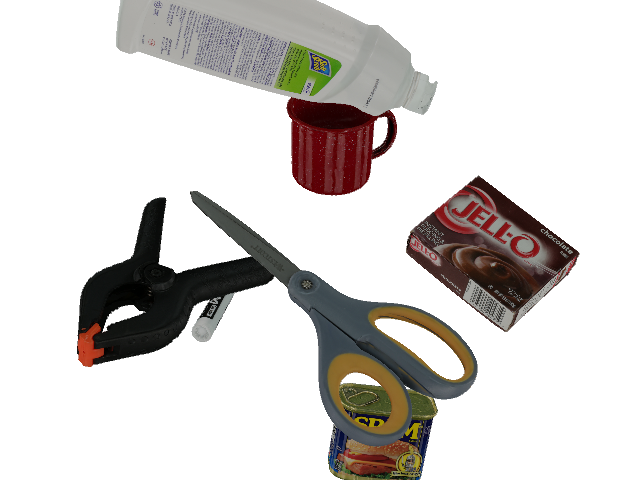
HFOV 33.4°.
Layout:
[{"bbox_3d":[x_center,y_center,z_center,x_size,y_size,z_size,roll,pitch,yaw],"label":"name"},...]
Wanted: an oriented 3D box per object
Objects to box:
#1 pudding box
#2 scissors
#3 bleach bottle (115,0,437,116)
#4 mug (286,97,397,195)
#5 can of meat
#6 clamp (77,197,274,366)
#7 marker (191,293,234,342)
[{"bbox_3d":[0.142,0.010,0.887,0.089,0.113,0.039,-38,-21,-28],"label":"pudding box"},{"bbox_3d":[-0.011,0.045,0.599,0.202,0.096,0.016,26,-34,13],"label":"scissors"},{"bbox_3d":[-0.031,-0.153,0.845,0.250,0.068,0.103,21,-30,-5],"label":"bleach bottle"},{"bbox_3d":[0.023,-0.102,1.081,0.117,0.081,0.093,-14,39,-20],"label":"mug"},{"bbox_3d":[0.061,0.199,1.093,0.102,0.084,0.057,7,18,-7],"label":"can of meat"},{"bbox_3d":[-0.127,0.028,0.796,0.120,0.039,0.171,29,41,27],"label":"clamp"},{"bbox_3d":[-0.097,0.060,1.023,0.020,0.020,0.121,0,24,12],"label":"marker"}]
